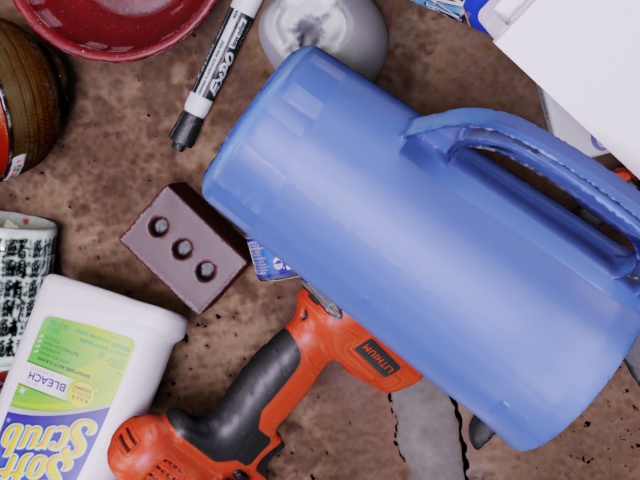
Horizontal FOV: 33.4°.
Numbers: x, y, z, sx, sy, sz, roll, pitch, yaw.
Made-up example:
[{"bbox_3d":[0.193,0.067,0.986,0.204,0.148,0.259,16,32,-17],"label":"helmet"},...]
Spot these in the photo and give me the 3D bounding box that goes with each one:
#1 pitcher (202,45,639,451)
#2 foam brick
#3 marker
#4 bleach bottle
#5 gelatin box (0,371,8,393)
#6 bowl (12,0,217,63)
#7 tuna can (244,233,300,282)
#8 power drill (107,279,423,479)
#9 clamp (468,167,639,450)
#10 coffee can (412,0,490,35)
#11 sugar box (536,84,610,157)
[{"bbox_3d":[0.063,-0.007,0.602,0.243,0.145,0.149,36,90,-4],"label":"pitcher"},{"bbox_3d":[-0.089,0.004,0.736,0.078,0.051,0.053,43,99,2],"label":"foam brick"},{"bbox_3d":[-0.074,-0.116,0.739,0.020,0.020,0.121,27,98,5],"label":"marker"},{"bbox_3d":[-0.174,0.155,0.700,0.102,0.068,0.251,16,82,9],"label":"bleach bottle"},{"bbox_3d":[-0.254,0.103,0.757,0.089,0.073,0.030,27,98,5],"label":"gelatin box"},{"bbox_3d":[-0.132,-0.199,0.722,0.162,0.055,0.162,1,95,8],"label":"bowl"},{"bbox_3d":[-0.005,0.001,0.707,0.086,0.086,0.034,-14,95,9],"label":"tuna can"},{"bbox_3d":[-0.022,0.127,0.708,0.187,0.057,0.184,-45,132,-3],"label":"power drill"},{"bbox_3d":[0.194,0.060,0.689,0.165,0.036,0.210,13,106,15],"label":"clamp"},{"bbox_3d":[0.079,-0.196,0.668,0.140,0.102,0.103,25,98,5],"label":"coffee can"},{"bbox_3d":[0.229,-0.115,0.684,0.176,0.048,0.093,-16,94,8],"label":"sugar box"}]
